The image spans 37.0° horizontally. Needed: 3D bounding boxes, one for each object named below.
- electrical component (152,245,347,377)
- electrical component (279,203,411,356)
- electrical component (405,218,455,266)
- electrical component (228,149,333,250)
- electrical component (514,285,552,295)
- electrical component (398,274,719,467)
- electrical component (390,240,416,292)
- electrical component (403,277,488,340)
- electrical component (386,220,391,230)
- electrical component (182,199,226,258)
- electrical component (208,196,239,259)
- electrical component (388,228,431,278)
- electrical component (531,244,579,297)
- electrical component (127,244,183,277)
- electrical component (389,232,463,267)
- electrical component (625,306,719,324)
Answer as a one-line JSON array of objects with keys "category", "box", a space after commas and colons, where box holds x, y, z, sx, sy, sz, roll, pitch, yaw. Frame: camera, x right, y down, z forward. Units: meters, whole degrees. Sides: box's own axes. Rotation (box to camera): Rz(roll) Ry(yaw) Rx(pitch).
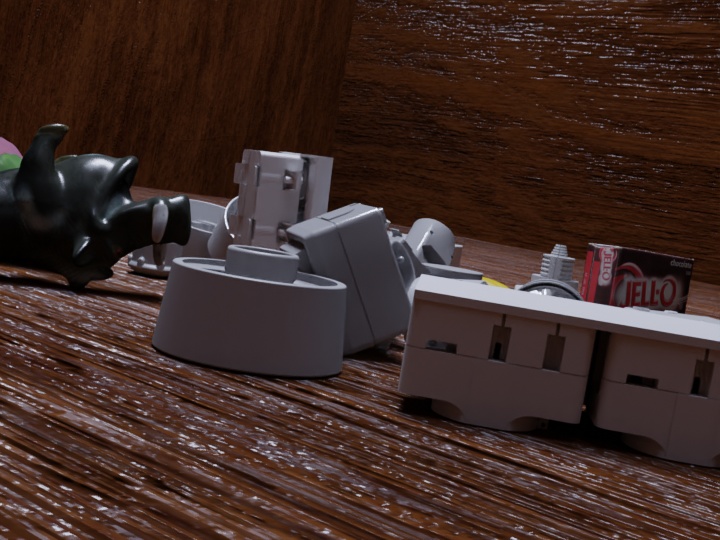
[{"category": "electrical component", "box": [-0.059, 0.019, 0.605, 0.108, 0.060, 0.108, 9, 4, -1]}, {"category": "electrical component", "box": [-0.007, 0.012, 0.685, 0.061, 0.096, 0.062, -21, 11, -11]}, {"category": "electrical component", "box": [0.064, 0.007, 0.995, 0.043, 0.077, 0.079, -12, -52, 46]}, {"category": "electrical component", "box": [-0.065, -0.031, 0.837, 0.063, 0.121, 0.079, 4, 7, -27]}, {"category": "electrical component", "box": [0.134, 0.034, 0.929, 0.062, 0.048, 0.048, 3, 4, 6]}, {"category": "electrical component", "box": [0.117, 0.051, 0.565, 0.186, 0.060, 0.105, 10, 5, 4]}, {"category": "electrical component", "box": [0.005, 0.020, 0.767, 0.077, 0.043, 0.079, -16, -42, 23]}, {"category": "electrical component", "box": [0.059, 0.032, 0.732, 0.047, 0.055, 0.055, 7, 3, 21]}, {"category": "electrical component", "box": [0.010, -0.007, 1.033, 0.064, 0.081, 0.042, 35, 14, 19]}, {"category": "electrical component", "box": [-0.149, -0.032, 1.042, 0.099, 0.064, 0.099, 9, 4, -1]}, {"category": "electrical component", "box": [-0.085, -0.021, 0.966, 0.099, 0.064, 0.099, 15, 41, -14]}, {"category": "electrical component", "box": [0.000, 0.000, 0.869, 0.078, 0.063, 0.121, 52, -15, -23]}, {"category": "electrical component", "box": [0.178, 0.017, 0.990, 0.043, 0.081, 0.043, 9, 4, -1]}, {"category": "electrical component", "box": [-0.174, -0.026, 0.930, 0.048, 0.062, 0.048, 9, 4, -1]}, {"category": "electrical component", "box": [0.054, -0.012, 1.257, 0.109, 0.056, 0.109, 11, 5, 18]}, {"category": "electrical component", "box": [0.248, 0.060, 0.792, 0.100, 0.048, 0.100, 7, 5, -23]}]
